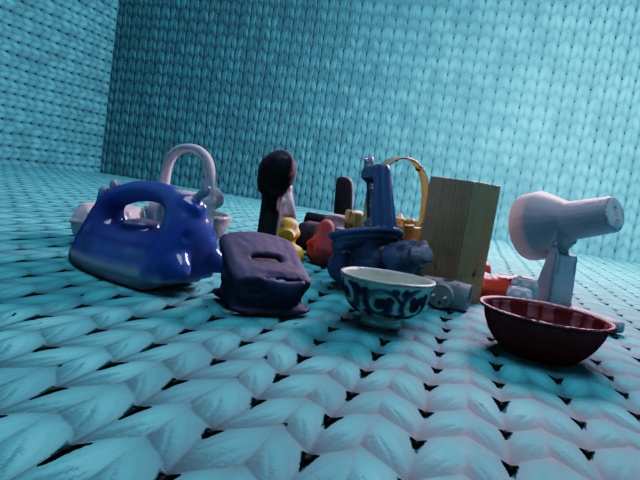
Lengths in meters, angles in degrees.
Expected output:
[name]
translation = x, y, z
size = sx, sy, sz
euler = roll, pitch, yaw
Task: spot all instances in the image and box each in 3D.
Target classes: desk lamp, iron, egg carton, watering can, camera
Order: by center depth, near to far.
[iron]
translation = -0.248, -0.020, 0.780
size = 0.257, 0.141, 0.119
euler = 12, 7, 26
[watering can]
translation = -0.215, -0.056, 0.917
size = 0.101, 0.194, 0.173
euler = 8, 6, -2
[desk lamp]
translation = 0.413, 0.027, 0.959
size = 0.118, 0.213, 0.202
euler = 5, 7, -33
[egg carton]
translation = -0.372, -0.028, 1.019
size = 0.107, 0.069, 0.150
euler = 8, 6, -6
[camera]
translation = 0.024, -0.011, 1.279
size = 0.136, 0.101, 0.143
euler = 11, 7, 23

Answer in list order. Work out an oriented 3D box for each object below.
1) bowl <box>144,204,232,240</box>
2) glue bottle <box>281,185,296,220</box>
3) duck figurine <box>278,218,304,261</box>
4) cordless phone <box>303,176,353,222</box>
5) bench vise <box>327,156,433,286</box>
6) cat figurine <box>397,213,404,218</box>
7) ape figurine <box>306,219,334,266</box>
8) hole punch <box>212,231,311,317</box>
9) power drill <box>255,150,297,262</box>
[bowl]
translation = -0.257, -0.023, 1.106
size = 0.167, 0.075, 0.167
euler = 9, 6, -1
[glue bottle]
translation = -0.083, -0.070, 1.329
size = 0.037, 0.173, 0.078
euler = 14, 8, 40
[duck figurine]
translation = -0.066, -0.002, 1.142
size = 0.077, 0.086, 0.104
euler = 9, 6, -2
[cordless phone]
translation = 0.029, -0.070, 1.440
size = 0.147, 0.185, 0.094
euler = 15, 9, 43
[bench vise]
translation = 0.106, -0.018, 0.906
size = 0.206, 0.220, 0.122
euler = 13, 8, 36
[cat figurine]
translation = 0.204, -0.005, 1.403
size = 0.128, 0.118, 0.067
euler = 3, 9, -45
[ape figurine]
translation = 0.011, 0.004, 1.163
size = 0.077, 0.092, 0.076
euler = 11, 6, 17
[hole punch]
translation = -0.069, 0.041, 0.714
size = 0.109, 0.091, 0.100
euler = 5, 7, -29
[power drill]
translation = -0.085, -0.055, 1.023
size = 0.076, 0.208, 0.229
euler = 8, 6, -10
